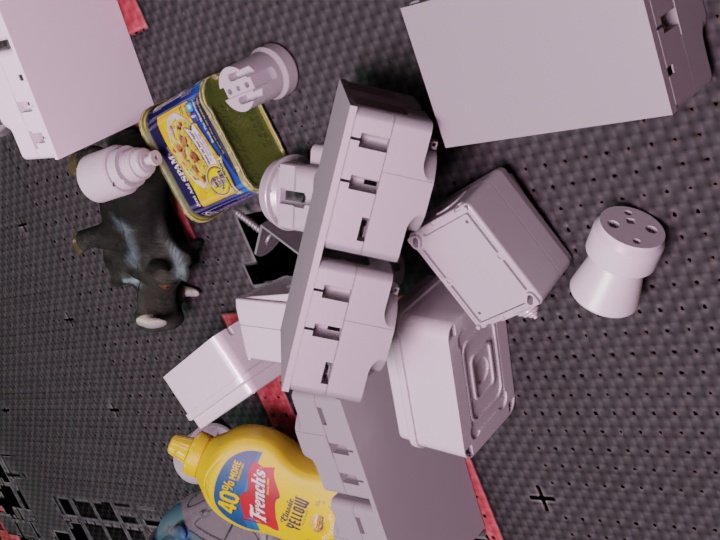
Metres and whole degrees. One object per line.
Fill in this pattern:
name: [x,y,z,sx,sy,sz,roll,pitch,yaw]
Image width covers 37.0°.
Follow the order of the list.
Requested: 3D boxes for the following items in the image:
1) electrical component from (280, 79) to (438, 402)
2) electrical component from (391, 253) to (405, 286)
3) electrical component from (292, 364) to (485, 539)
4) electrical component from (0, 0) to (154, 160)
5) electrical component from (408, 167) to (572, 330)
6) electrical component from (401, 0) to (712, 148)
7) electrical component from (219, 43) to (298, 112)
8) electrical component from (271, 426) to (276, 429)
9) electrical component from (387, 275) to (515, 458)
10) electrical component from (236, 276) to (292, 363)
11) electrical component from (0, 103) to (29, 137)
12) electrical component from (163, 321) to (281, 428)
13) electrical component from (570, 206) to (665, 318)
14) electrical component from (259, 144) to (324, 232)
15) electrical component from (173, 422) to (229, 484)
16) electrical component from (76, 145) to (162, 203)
electrical component: [-0.003,-0.020,0.706,0.060,0.105,0.186,12,107,-8]
electrical component: [0.000,0.000,0.806,0.055,0.045,0.045,-12,108,46]
electrical component: [0.022,0.151,0.840,0.060,0.105,0.186,1,117,42]
electrical component: [-0.251,-0.194,0.864,0.060,0.105,0.186,2,118,42]
electrical component: [0.092,-0.011,0.708,0.096,0.061,0.062,51,139,-8]
electrical component: [0.110,-0.129,0.607,0.150,0.062,0.089,-3,114,43]
electrical component: [-0.074,-0.139,0.782,0.040,0.046,0.040,23,130,30]
electrical component: [-0.091,0.199,1.006,0.079,0.044,0.077,-34,91,13]
electrical component: [0.063,0.067,0.768,0.057,0.078,0.113,10,122,35]
electrical component: [-0.054,0.036,0.865,0.096,0.062,0.061,4,111,41]
electrical component: [-0.290,-0.137,0.926,0.077,0.044,0.079,-32,99,43]
electrical component: [-0.110,0.085,0.939,0.057,0.078,0.113,56,139,2]
electrical component: [0.158,-0.005,0.658,0.045,0.045,0.055,33,134,23]
electrical component: [-0.037,-0.055,0.792,0.057,0.058,0.078,12,104,40]
electrical component: [-0.153,0.183,1.062,0.055,0.055,0.047,56,142,-1]
electrical component: [-0.187,-0.079,0.845,0.078,0.040,0.040,-13,107,35]
